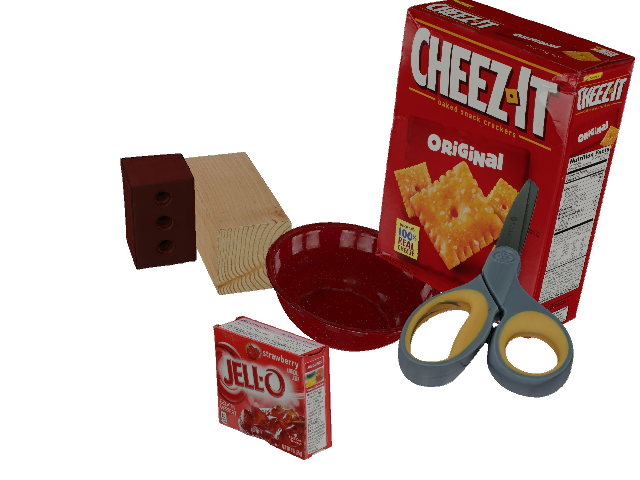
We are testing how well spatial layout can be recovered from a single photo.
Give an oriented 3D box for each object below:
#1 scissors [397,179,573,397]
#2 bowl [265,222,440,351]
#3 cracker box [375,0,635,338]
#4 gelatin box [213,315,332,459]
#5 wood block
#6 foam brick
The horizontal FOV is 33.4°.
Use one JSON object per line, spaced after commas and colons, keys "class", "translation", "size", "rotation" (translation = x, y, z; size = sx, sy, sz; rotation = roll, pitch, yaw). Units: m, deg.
{"class": "scissors", "translation": [0.115, 0.024, 0.589], "size": [0.096, 0.016, 0.201], "rotation": [21, 40, 28]}
{"class": "bowl", "translation": [0.025, 0.051, 0.974], "size": [0.162, 0.055, 0.162], "rotation": [9, 34, -6]}
{"class": "cracker box", "translation": [0.128, -0.056, 0.806], "size": [0.071, 0.214, 0.164], "rotation": [-20, 37, -38]}
{"class": "gelatin box", "translation": [-0.033, 0.097, 0.716], "size": [0.089, 0.073, 0.030], "rotation": [14, 22, 42]}
{"class": "wood block", "translation": [-0.109, -0.026, 1.325], "size": [0.090, 0.090, 0.206], "rotation": [-7, 30, -17]}
{"class": "foam brick", "translation": [-0.132, -0.025, 0.874], "size": [0.053, 0.078, 0.051], "rotation": [-8, 30, -16]}
